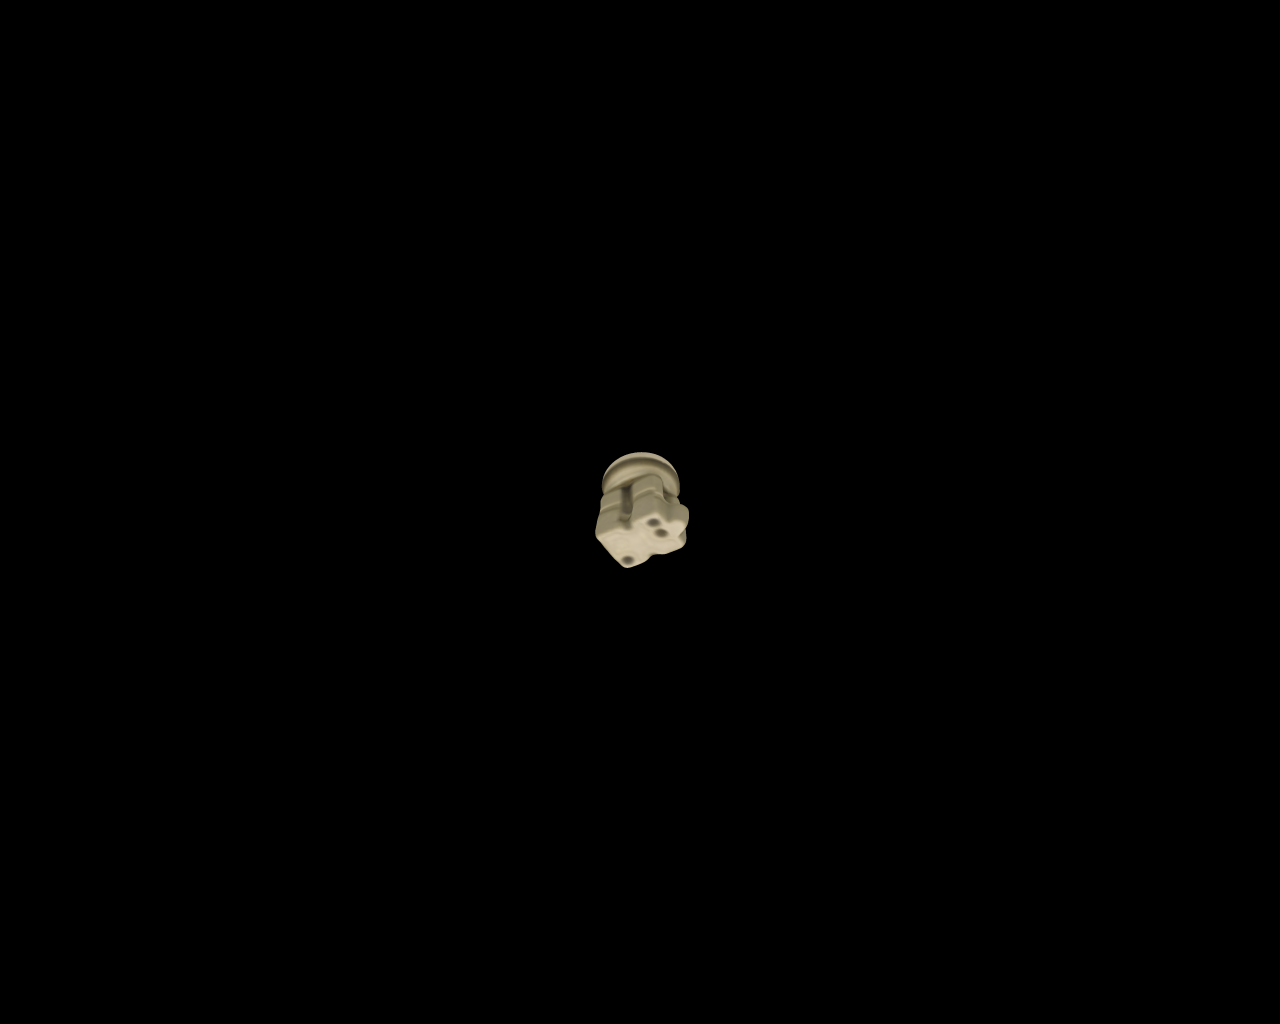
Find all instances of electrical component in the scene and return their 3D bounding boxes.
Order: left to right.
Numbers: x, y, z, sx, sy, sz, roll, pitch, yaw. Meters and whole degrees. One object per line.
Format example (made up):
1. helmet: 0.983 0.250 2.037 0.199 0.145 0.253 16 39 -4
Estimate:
1. electrical component: 0.001 -0.003 0.650 0.066 0.055 0.048 -22 -49 21
